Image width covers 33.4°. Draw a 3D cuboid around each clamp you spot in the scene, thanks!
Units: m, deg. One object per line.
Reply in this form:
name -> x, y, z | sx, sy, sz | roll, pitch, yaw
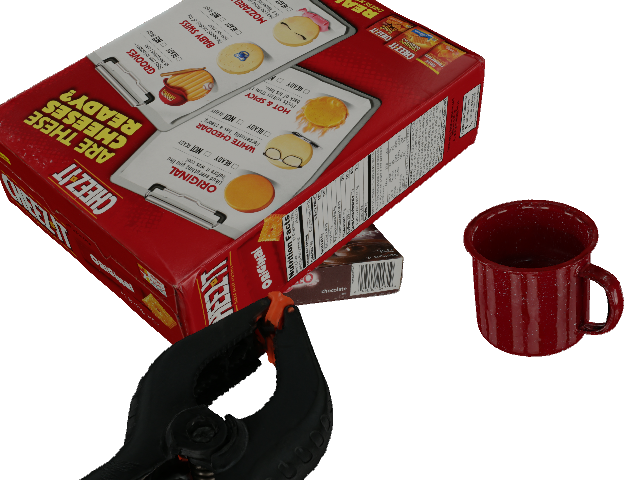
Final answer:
clamp -> -0.035, 0.089, 0.392 | 0.120, 0.039, 0.171 | 24, 49, 17

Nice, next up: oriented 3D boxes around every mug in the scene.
mug -> 0.161, 0.032, 0.759 | 0.117, 0.081, 0.093 | 18, 41, 36

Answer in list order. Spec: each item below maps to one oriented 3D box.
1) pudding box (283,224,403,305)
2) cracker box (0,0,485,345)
pudding box -> 0.003, 0.016, 0.911 | 0.113, 0.039, 0.090 | -4, 26, -17
cracker box -> -0.043, -0.057, 0.574 | 0.213, 0.072, 0.164 | -38, 56, -26
